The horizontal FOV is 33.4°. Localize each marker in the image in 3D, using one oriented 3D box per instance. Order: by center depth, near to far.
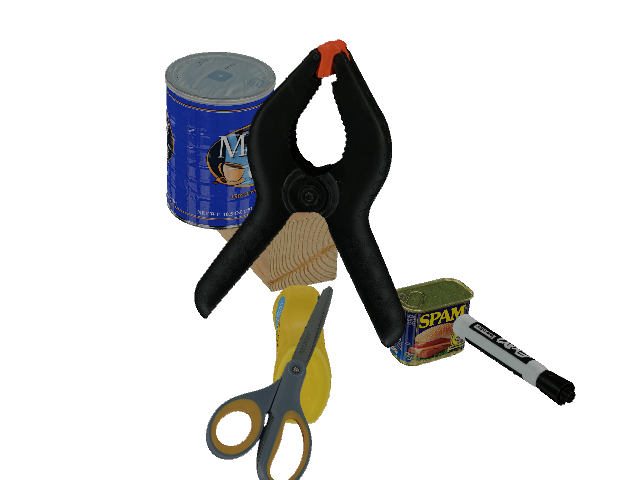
[{"bbox_3d":[0.146,0.090,0.807,0.020,0.020,0.121,0,22,-37],"label":"marker"}]

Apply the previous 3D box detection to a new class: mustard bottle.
[{"bbox_3d":[-0.022,0.102,1.134,0.058,0.096,0.191,0,27,-3],"label":"mustard bottle"}]

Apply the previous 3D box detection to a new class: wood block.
[{"bbox_3d":[-0.061,-0.024,1.348,0.090,0.090,0.206,-10,26,-22],"label":"wood block"}]

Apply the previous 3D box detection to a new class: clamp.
[{"bbox_3d":[-0.014,-0.023,0.588,0.120,0.171,0.039,-1,12,2],"label":"clamp"}]

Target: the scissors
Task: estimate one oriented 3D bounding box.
[{"bbox_3d":[-0.042,0.115,0.906,0.096,0.201,0.016,11,-36,-9],"label":"scissors"}]

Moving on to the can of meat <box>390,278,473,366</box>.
[{"bbox_3d":[0.137,0.103,1.338,0.101,0.084,0.058,-11,30,-26],"label":"can of meat"}]

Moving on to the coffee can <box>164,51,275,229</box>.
[{"bbox_3d":[-0.097,-0.096,1.027,0.103,0.140,0.103,3,34,-2],"label":"coffee can"}]
